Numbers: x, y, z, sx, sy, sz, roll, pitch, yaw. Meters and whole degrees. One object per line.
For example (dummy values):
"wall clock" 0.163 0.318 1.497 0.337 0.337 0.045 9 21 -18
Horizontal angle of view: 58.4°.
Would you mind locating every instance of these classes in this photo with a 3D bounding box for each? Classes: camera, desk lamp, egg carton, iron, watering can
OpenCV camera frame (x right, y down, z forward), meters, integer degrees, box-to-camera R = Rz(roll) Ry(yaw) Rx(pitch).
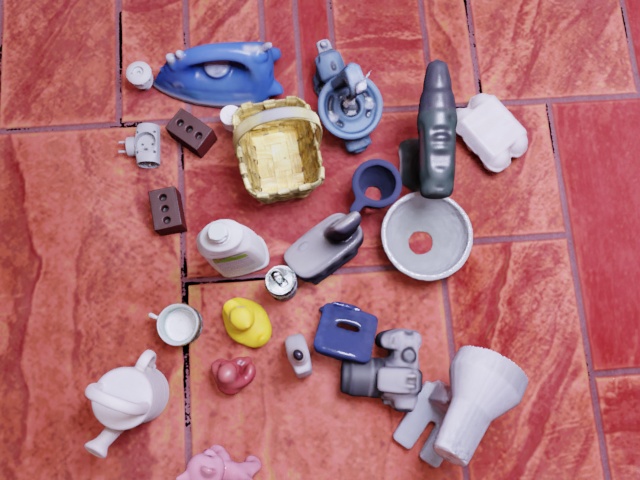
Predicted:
"camera" 0.106 0.225 1.003 0.137 0.101 0.143 4 79 -1
"desk lamp" 0.229 0.281 0.939 0.118 0.213 0.203 33 80 5
"egg carton" 0.328 -0.209 1.112 0.107 0.069 0.150 -39 82 -8
"iron" -0.201 -0.328 1.082 0.258 0.141 0.118 -5 79 -3
"watering can" -0.319 0.266 0.934 0.101 0.194 0.173 3 79 -1

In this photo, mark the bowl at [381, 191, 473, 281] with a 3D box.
"bowl" 0.192 -0.003 1.064 0.167 0.075 0.167 0 79 -2

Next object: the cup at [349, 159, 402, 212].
"cup" 0.094 -0.084 1.067 0.091 0.095 0.118 38 80 6

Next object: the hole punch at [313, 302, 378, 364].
"hole punch" 0.044 0.163 1.019 0.108 0.091 0.101 15 79 1

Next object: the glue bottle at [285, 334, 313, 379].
"glue bottle" -0.035 0.196 0.968 0.037 0.173 0.078 -19 80 -5

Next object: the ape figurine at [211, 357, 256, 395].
"ape figurine" -0.155 0.233 0.998 0.078 0.092 0.076 27 79 4

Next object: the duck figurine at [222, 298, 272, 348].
"duck figurine" -0.133 0.145 1.019 0.077 0.086 0.104 -43 83 -9

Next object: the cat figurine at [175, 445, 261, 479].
"cat figurine" -0.168 0.389 0.954 0.127 0.118 0.067 14 79 1

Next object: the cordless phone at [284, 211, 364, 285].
"cordless phone" 0.009 0.004 1.001 0.148 0.185 0.094 -41 82 -9

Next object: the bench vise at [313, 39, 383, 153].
"bench vise" 0.033 -0.277 1.039 0.121 0.220 0.207 -39 82 -8

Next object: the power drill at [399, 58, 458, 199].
"power drill" 0.195 -0.176 1.030 0.075 0.208 0.230 -1 79 -2
